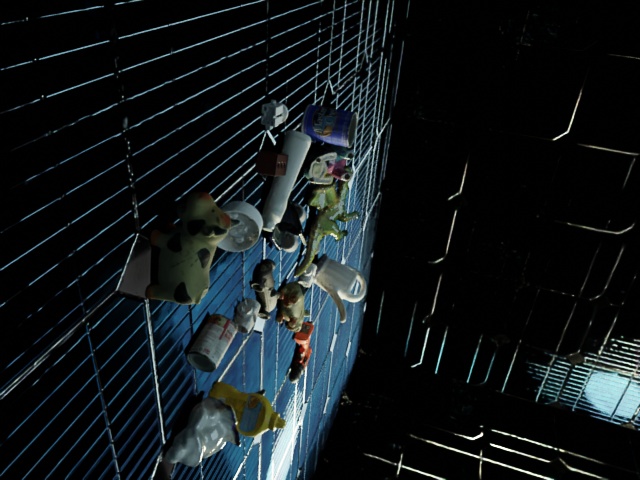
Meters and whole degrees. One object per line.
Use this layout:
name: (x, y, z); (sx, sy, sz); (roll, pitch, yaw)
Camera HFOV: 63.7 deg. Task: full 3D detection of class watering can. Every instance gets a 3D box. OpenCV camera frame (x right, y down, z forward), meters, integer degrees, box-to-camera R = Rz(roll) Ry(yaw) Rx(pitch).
watering can: (0.056, 0.164, 1.897); (0.102, 0.225, 0.353); (-64, 174, 26)

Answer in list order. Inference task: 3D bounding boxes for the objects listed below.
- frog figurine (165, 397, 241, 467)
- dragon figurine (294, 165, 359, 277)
frog figurine: (-0.263, 0.419, 1.106); (0.161, 0.124, 0.134); (-19, 139, -32)
dragon figurine: (0.005, -0.087, 1.730); (0.417, 0.123, 0.237); (-54, 142, -25)
